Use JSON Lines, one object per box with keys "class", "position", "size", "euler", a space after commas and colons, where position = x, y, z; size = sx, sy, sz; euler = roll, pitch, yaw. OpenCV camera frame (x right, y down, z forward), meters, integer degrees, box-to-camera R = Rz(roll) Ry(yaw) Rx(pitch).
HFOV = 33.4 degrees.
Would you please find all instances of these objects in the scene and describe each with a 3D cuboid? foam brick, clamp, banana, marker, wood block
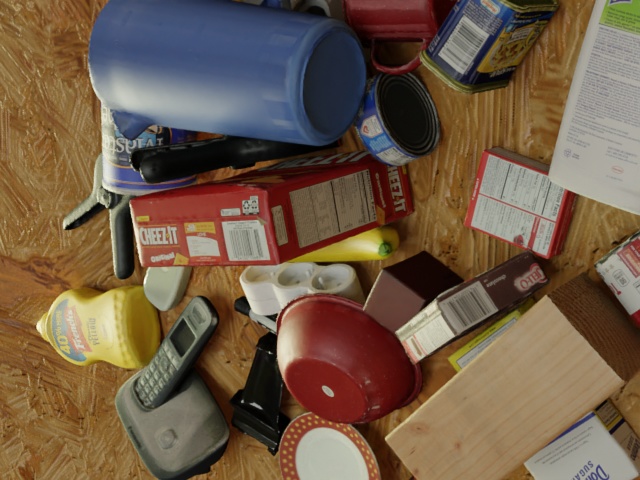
{"class": "foam brick", "position": [0.088, 0.052, 0.998], "size": [0.053, 0.078, 0.051], "euler": [38, 121, 23]}
{"class": "clamp", "position": [-0.248, -0.051, 1.252], "size": [0.120, 0.039, 0.171], "euler": [27, 111, 25]}
{"class": "banana", "position": [0.008, 0.002, 1.052], "size": [0.198, 0.069, 0.037], "euler": [-3, 84, 42]}
{"class": "marker", "position": [-0.049, 0.090, 1.143], "size": [0.121, 0.020, 0.020], "euler": [27, 118, 37]}
{"class": "clamp", "position": [-0.082, -0.085, 1.023], "size": [0.210, 0.164, 0.036], "euler": [-9, 101, -5]}
{"class": "wood block", "position": [0.165, 0.131, 0.894], "size": [0.090, 0.090, 0.206], "euler": [50, 122, 13]}

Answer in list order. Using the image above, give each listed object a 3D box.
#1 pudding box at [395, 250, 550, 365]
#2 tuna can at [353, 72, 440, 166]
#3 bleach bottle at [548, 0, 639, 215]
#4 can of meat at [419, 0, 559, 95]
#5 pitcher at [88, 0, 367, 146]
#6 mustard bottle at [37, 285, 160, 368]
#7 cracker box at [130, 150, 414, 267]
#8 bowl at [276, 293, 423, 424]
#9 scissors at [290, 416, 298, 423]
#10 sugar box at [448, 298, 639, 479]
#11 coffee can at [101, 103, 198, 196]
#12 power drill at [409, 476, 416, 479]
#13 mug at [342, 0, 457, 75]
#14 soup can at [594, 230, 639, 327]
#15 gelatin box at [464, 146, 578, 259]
{"class": "pudding box", "position": [0.132, 0.059, 0.929], "size": [0.039, 0.113, 0.090], "euler": [60, 152, 12]}
{"class": "tuna can", "position": [0.068, -0.110, 0.962], "size": [0.034, 0.085, 0.086], "euler": [-21, 89, 41]}
{"class": "bleach bottle", "position": [0.256, -0.152, 0.822], "size": [0.103, 0.067, 0.251], "euler": [24, 114, 30]}
{"class": "can of meat", "position": [0.141, -0.173, 0.879], "size": [0.057, 0.101, 0.084], "euler": [45, 123, 19]}
{"class": "pitcher", "position": [-0.079, -0.165, 0.959], "size": [0.243, 0.144, 0.149], "euler": [14, 127, 36]}
{"class": "mustard bottle", "position": [-0.281, 0.106, 1.309], "size": [0.192, 0.058, 0.096], "euler": [-3, 99, 39]}
{"class": "cracker box", "position": [-0.041, -0.032, 0.985], "size": [0.164, 0.213, 0.072], "euler": [-2, 102, 38]}
{"class": "bowl", "position": [0.017, 0.130, 1.049], "size": [0.162, 0.055, 0.162], "euler": [18, 136, 18]}
{"class": "scissors", "position": [0.019, 0.284, 1.155], "size": [0.096, 0.016, 0.202], "euler": [-17, 92, 39]}
{"class": "sugar box", "position": [0.205, 0.150, 0.957], "size": [0.093, 0.048, 0.176], "euler": [-43, 79, 36]}
{"class": "coffee can", "position": [-0.182, -0.127, 1.138], "size": [0.103, 0.102, 0.140], "euler": [13, 110, 34]}
{"class": "power drill", "position": [0.068, 0.268, 1.004], "size": [0.057, 0.187, 0.185], "euler": [47, 127, 19]}
{"class": "mug", "position": [0.074, -0.201, 0.924], "size": [0.082, 0.093, 0.117], "euler": [7, 84, 31]}
{"class": "soup can", "position": [0.277, 0.042, 0.855], "size": [0.069, 0.068, 0.102], "euler": [-44, 75, 37]}
{"class": "gelatin box", "position": [0.178, -0.033, 0.935], "size": [0.089, 0.030, 0.073], "euler": [24, 115, 30]}
